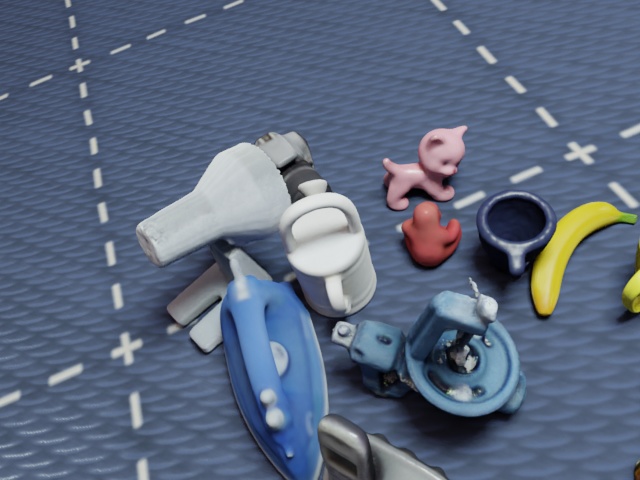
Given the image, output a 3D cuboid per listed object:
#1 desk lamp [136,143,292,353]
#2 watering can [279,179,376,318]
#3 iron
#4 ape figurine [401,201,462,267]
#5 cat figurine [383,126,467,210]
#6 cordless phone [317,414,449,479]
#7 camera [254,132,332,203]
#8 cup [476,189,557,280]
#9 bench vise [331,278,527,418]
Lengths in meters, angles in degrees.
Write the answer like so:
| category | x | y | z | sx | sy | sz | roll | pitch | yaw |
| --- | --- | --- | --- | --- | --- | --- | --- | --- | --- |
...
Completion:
| category | x | y | z | sx | sy | sz | roll | pitch | yaw |
| --- | --- | --- | --- | --- | --- | --- | --- | --- | --- |
| desk lamp | -0.125 | 0.008 | 0.722 | 0.203 | 0.214 | 0.117 | -43 | 57 | -16 |
| watering can | 0.004 | 0.003 | 0.706 | 0.101 | 0.194 | 0.172 | -32 | 55 | -9 |
| iron | -0.058 | 0.147 | 0.655 | 0.118 | 0.142 | 0.258 | -20 | 54 | 0 |
| ape figurine | 0.143 | -0.015 | 0.749 | 0.077 | 0.092 | 0.076 | 17 | 62 | 24 |
| cat figurine | 0.147 | -0.109 | 0.797 | 0.127 | 0.118 | 0.067 | -13 | 54 | 5 |
| cordless phone | 0.062 | 0.232 | 0.540 | 0.147 | 0.185 | 0.094 | 19 | 63 | 25 |
| camera | -0.055 | -0.083 | 0.838 | 0.143 | 0.101 | 0.136 | -36 | 55 | -12 |
| cup | 0.239 | 0.010 | 0.707 | 0.091 | 0.095 | 0.118 | 1 | 56 | 14 |
| bench vise | 0.108 | 0.117 | 0.587 | 0.207 | 0.220 | 0.121 | -6 | 55 | 9 |
